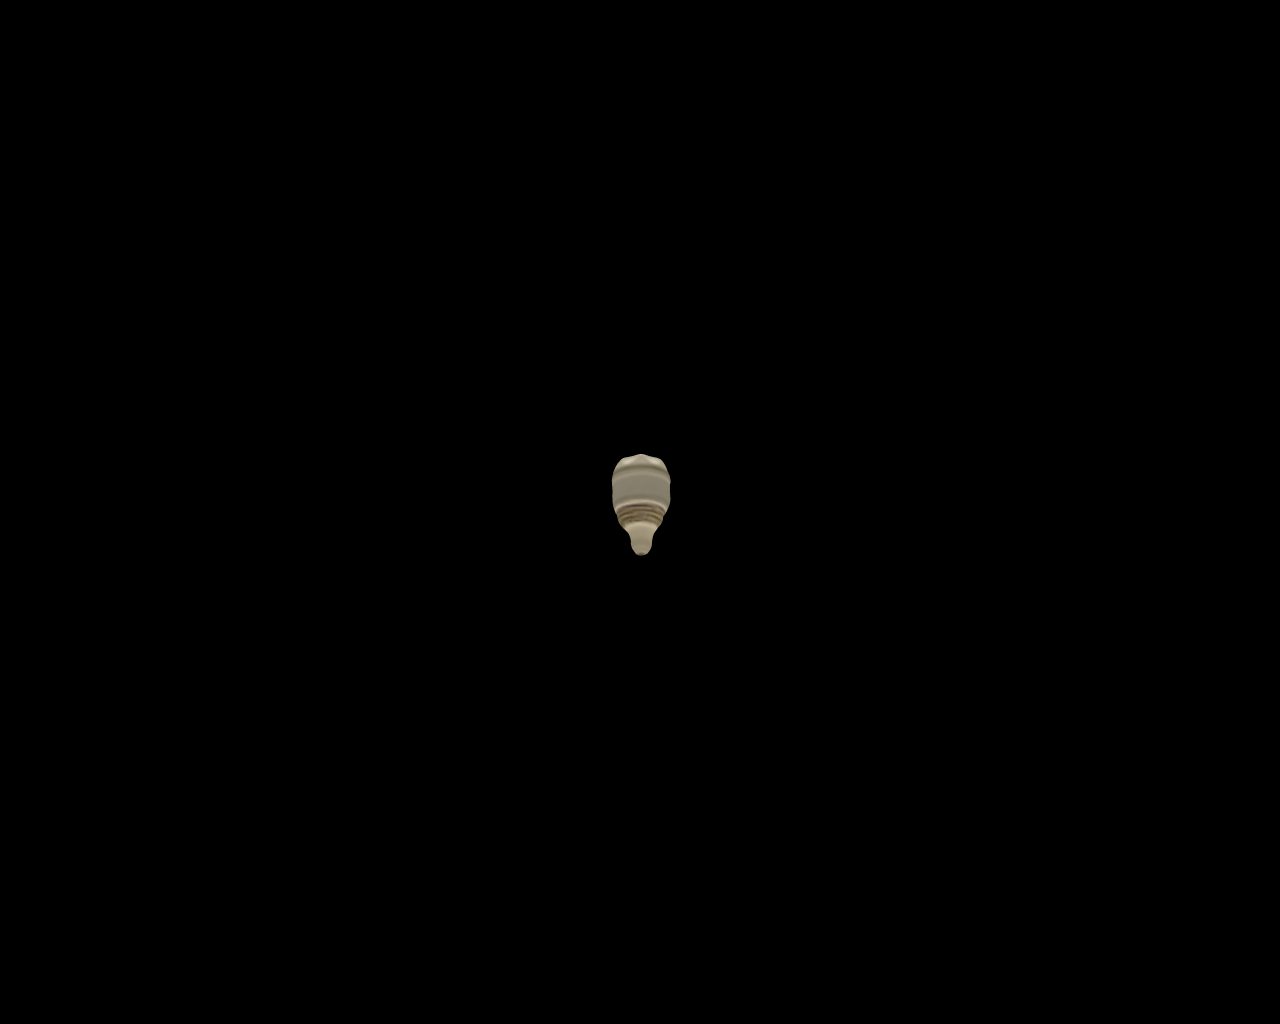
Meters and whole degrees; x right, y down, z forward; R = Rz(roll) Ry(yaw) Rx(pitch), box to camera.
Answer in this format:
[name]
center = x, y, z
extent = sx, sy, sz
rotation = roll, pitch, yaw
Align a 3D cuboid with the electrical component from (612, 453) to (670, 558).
[electrical component]
center = 0.001, -0.003, 0.650
extent = 0.035, 0.061, 0.035
rotation = 0, -22, 0
